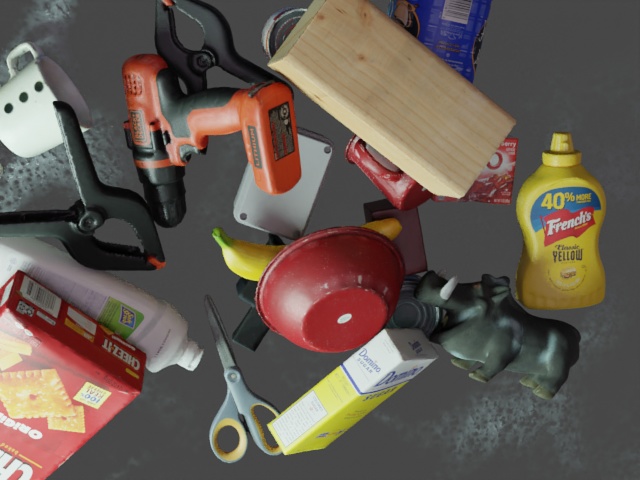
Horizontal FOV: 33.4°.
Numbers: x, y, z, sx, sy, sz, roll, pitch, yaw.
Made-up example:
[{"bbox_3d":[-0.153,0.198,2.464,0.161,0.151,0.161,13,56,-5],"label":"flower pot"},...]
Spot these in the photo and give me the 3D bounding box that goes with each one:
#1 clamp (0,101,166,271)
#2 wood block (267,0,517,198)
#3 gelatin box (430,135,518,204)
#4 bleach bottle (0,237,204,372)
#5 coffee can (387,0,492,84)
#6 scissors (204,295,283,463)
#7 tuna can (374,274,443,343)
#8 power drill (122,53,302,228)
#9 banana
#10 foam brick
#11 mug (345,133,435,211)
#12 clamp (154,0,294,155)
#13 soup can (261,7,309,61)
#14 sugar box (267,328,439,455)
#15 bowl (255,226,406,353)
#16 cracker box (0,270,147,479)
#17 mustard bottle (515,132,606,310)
[{"bbox_3d":[-0.231,-0.035,1.065,0.209,0.036,0.165,28,107,-34],"label":"clamp"},{"bbox_3d":[0.065,-0.135,0.984,0.206,0.091,0.090,36,88,-13],"label":"wood block"},{"bbox_3d":[0.165,-0.078,1.154,0.089,0.030,0.073,2,103,-8],"label":"gelatin box"},{"bbox_3d":[-0.244,0.080,1.127,0.250,0.068,0.103,27,102,-15],"label":"bleach bottle"},{"bbox_3d":[0.115,-0.213,1.078,0.102,0.103,0.140,10,102,-9],"label":"coffee can"},{"bbox_3d":[-0.109,0.166,1.186,0.096,0.016,0.201,-32,105,1],"label":"scissors"},{"bbox_3d":[0.092,0.080,1.181,0.086,0.034,0.086,-2,103,-7],"label":"tuna can"},{"bbox_3d":[-0.111,-0.091,1.056,0.188,0.057,0.184,7,117,31],"label":"power drill"},{"bbox_3d":[-0.014,0.012,1.093,0.197,0.037,0.070,-5,146,-15],"label":"banana"},{"bbox_3d":[0.081,-0.004,1.150,0.051,0.053,0.078,-12,106,-4],"label":"foam brick"},{"bbox_3d":[0.080,-0.084,1.086,0.081,0.117,0.093,50,118,20],"label":"mug"},{"bbox_3d":[-0.105,-0.184,1.090,0.120,0.039,0.171,-23,107,2],"label":"clamp"},{"bbox_3d":[-0.022,-0.198,1.065,0.068,0.102,0.068,-2,103,-7],"label":"soup can"},{"bbox_3d":[0.036,0.162,1.140,0.176,0.093,0.048,-39,69,22],"label":"sugar box"},{"bbox_3d":[0.018,0.064,1.088,0.162,0.055,0.162,-10,132,-11],"label":"bowl"},{"bbox_3d":[-0.308,0.156,1.089,0.164,0.072,0.214,38,113,-24],"label":"cracker box"},{"bbox_3d":[0.263,-0.022,1.165,0.096,0.058,0.192,-3,103,-5],"label":"mustard bottle"}]
